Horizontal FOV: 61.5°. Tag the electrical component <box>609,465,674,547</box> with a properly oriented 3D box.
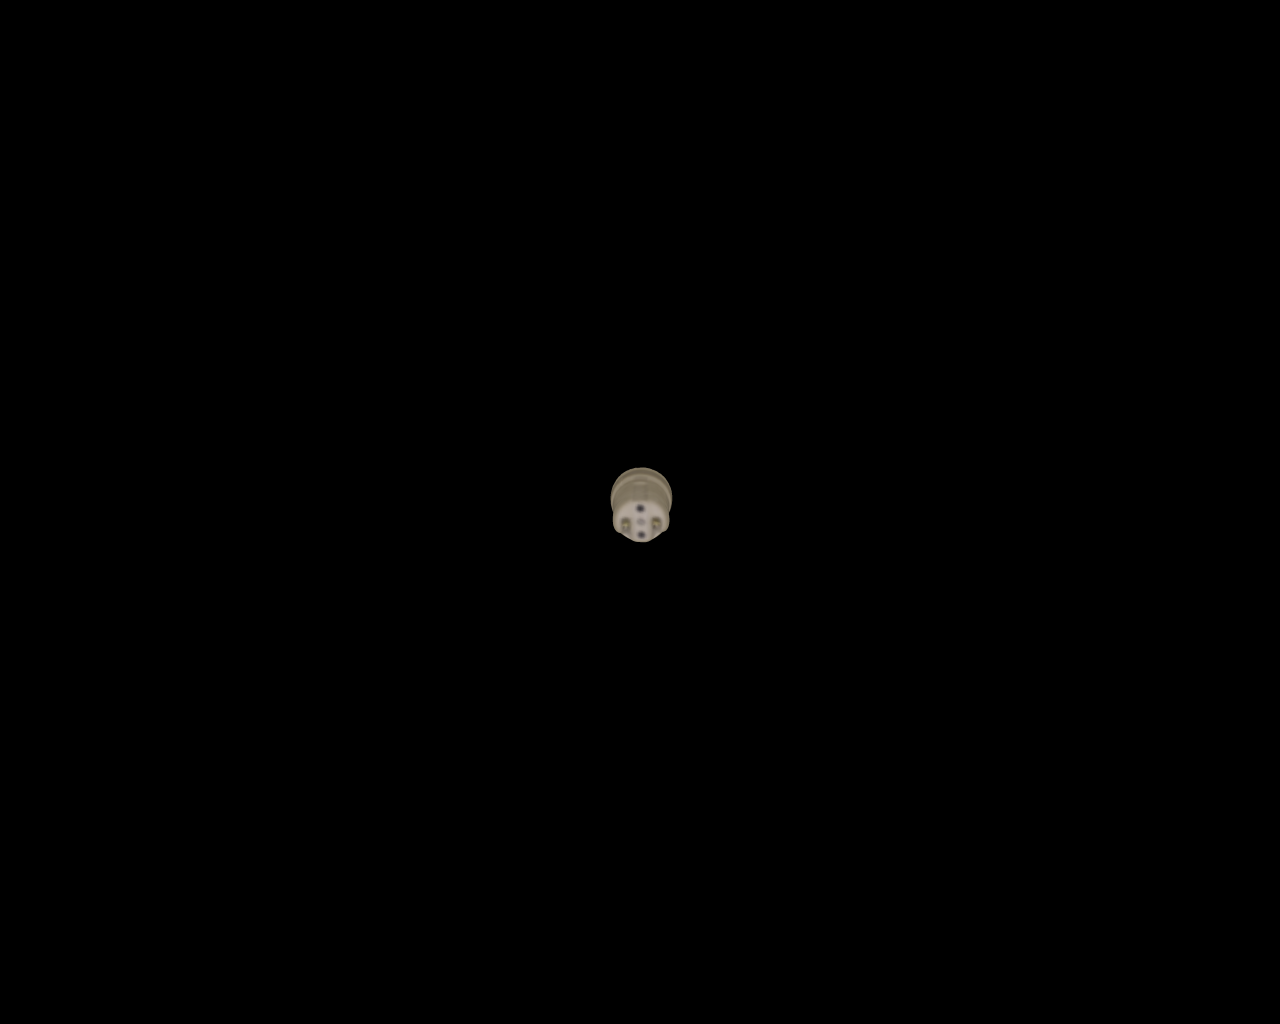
[{"bbox_3d":[0.001,-0.003,0.650,0.040,0.040,0.046,0,21,0],"label":"electrical component"}]
